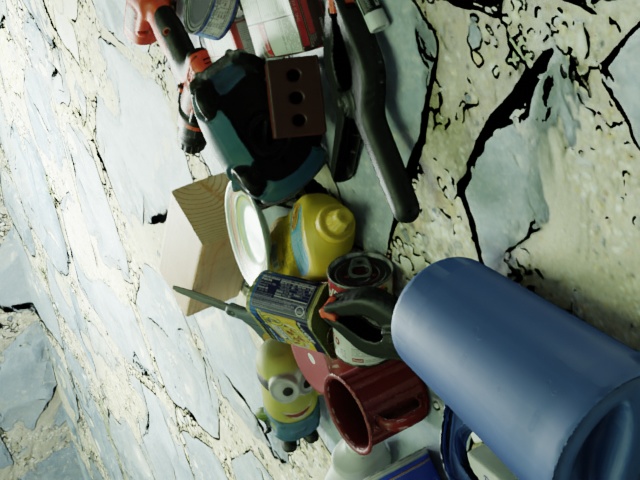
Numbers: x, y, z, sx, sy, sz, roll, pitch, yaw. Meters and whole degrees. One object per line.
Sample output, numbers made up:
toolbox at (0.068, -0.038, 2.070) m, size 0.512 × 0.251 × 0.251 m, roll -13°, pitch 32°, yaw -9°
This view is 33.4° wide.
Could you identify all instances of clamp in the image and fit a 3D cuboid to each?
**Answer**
clamp at (0.033, -0.127, 0.997) m, size 0.165 × 0.036 × 0.210 m, roll -155°, pitch 50°, yaw -66°
clamp at (0.082, 0.097, 1.024) m, size 0.172 × 0.039 × 0.120 m, roll 13°, pitch 124°, yaw 32°

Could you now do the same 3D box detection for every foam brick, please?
foam brick at (-0.025, -0.140, 1.056) m, size 0.051 × 0.053 × 0.078 m, roll -134°, pitch 36°, yaw -82°

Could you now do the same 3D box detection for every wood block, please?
wood block at (-0.151, 0.008, 1.438) m, size 0.091 × 0.090 × 0.206 m, roll 58°, pitch 154°, yaw 21°

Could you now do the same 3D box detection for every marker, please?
marker at (0.029, -0.239, 0.932) m, size 0.121 × 0.020 × 0.020 m, roll 66°, pitch 156°, yaw 4°

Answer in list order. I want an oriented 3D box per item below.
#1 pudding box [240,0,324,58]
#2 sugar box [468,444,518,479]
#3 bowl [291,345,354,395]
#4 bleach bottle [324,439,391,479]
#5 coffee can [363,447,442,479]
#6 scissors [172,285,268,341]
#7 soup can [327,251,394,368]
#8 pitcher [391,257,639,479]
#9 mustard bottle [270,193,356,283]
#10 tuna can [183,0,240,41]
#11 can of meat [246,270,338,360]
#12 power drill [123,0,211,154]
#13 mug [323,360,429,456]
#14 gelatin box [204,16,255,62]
pudding box at (-0.038, -0.229, 1.058) m, size 0.114 × 0.039 × 0.090 m, roll 8°, pitch 117°, yaw 61°
sugar box at (0.186, 0.285, 1.018) m, size 0.093 × 0.048 × 0.176 m, roll 37°, pitch 138°, yaw 50°
bowl at (0.011, 0.128, 1.241) m, size 0.162 × 0.055 × 0.162 m, roll 46°, pitch 148°, yaw 39°
bleach bottle at (0.036, 0.313, 1.285) m, size 0.068 × 0.102 × 0.251 m, roll 42°, pitch 147°, yaw 34°
coffee can at (0.101, 0.308, 1.145) m, size 0.140 × 0.102 × 0.103 m, roll 62°, pitch 156°, yaw 12°
scissors at (-0.100, 0.107, 1.403) m, size 0.202 × 0.016 × 0.096 m, roll 7°, pitch 135°, yaw 33°
soup can at (0.045, 0.072, 1.102) m, size 0.069 × 0.068 × 0.102 m, roll 38°, pitch 142°, yaw 49°
pitcher at (0.153, 0.115, 0.826) m, size 0.243 × 0.149 × 0.145 m, roll 39°, pitch 144°, yaw 54°
mustard bottle at (-0.007, 0.001, 1.160) m, size 0.192 × 0.058 × 0.096 m, roll 141°, pitch 126°, yaw -65°
tuna can at (-0.116, -0.261, 1.156) m, size 0.086 × 0.033 × 0.086 m, roll -31°, pitch 54°, yaw 55°
can of meat at (-0.022, 0.079, 1.148) m, size 0.084 × 0.057 × 0.102 m, roll 12°, pitch 154°, yaw 27°
power drill at (-0.183, -0.220, 1.352) m, size 0.188 × 0.057 × 0.185 m, roll 56°, pitch 150°, yaw 18°
mug at (0.067, 0.171, 1.124) m, size 0.117 × 0.081 × 0.093 m, roll 14°, pitch 123°, yaw 62°
gelatin box at (-0.096, -0.212, 1.208) m, size 0.089 × 0.030 × 0.073 m, roll 11°, pitch 122°, yaw 62°
